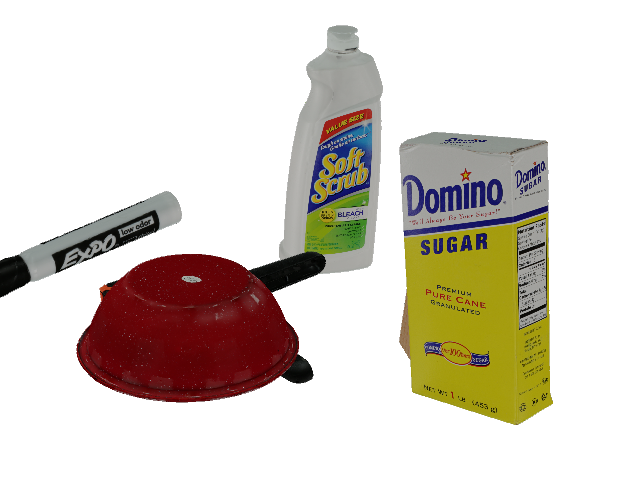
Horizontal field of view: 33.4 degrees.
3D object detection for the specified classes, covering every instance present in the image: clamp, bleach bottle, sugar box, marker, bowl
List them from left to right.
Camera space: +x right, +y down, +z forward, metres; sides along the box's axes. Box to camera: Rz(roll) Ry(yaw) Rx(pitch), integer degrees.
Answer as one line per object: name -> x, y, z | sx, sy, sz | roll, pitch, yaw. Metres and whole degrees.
marker -> -0.129, 0.003, 0.569 | 0.120, 0.020, 0.020 | -25, 14, -32
bowl -> -0.095, 0.052, 0.770 | 0.162, 0.055, 0.162 | 2, 23, -1
clamp -> -0.096, 0.066, 0.969 | 0.210, 0.036, 0.164 | 0, 37, -3
bleach bottle -> 0.010, -0.091, 1.080 | 0.102, 0.251, 0.068 | -5, 28, -12
sugar box -> 0.100, 0.022, 0.689 | 0.048, 0.176, 0.094 | -20, 21, -40

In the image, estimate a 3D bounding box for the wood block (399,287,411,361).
wood block -> 0.151, 0.041, 1.145 | 0.090, 0.206, 0.090 | -4, 29, -17
